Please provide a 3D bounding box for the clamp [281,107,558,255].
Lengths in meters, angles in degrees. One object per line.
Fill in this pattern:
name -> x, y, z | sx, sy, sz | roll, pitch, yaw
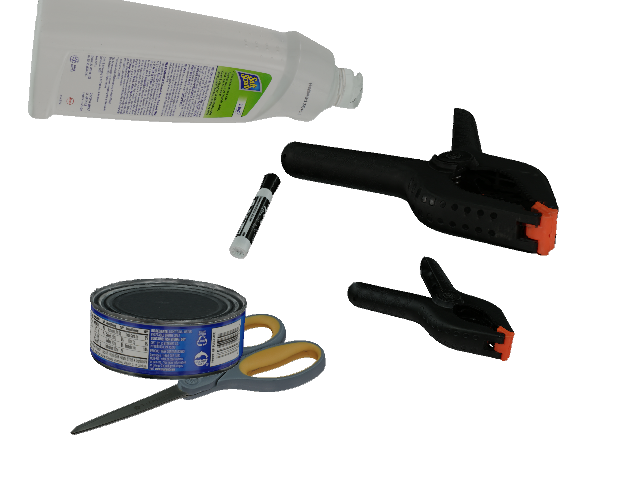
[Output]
clamp -> 0.078, -0.041, 0.724 | 0.164, 0.036, 0.210 | -12, 28, -20

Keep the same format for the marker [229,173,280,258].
marker -> -0.068, -0.029, 1.130 | 0.020, 0.020, 0.121 | 0, 44, 22

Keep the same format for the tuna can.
tuna can -> -0.084, 0.048, 0.590 | 0.086, 0.034, 0.086 | 4, 12, -1

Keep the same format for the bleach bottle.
bleach bottle -> -0.093, -0.127, 0.824 | 0.250, 0.068, 0.103 | 6, -33, -15

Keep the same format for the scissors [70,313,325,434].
scissors -> -0.097, 0.099, 0.826 | 0.201, 0.016, 0.096 | -9, 33, -15

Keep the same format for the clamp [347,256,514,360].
clamp -> 0.125, 0.064, 1.054 | 0.172, 0.039, 0.120 | 26, 39, 32
